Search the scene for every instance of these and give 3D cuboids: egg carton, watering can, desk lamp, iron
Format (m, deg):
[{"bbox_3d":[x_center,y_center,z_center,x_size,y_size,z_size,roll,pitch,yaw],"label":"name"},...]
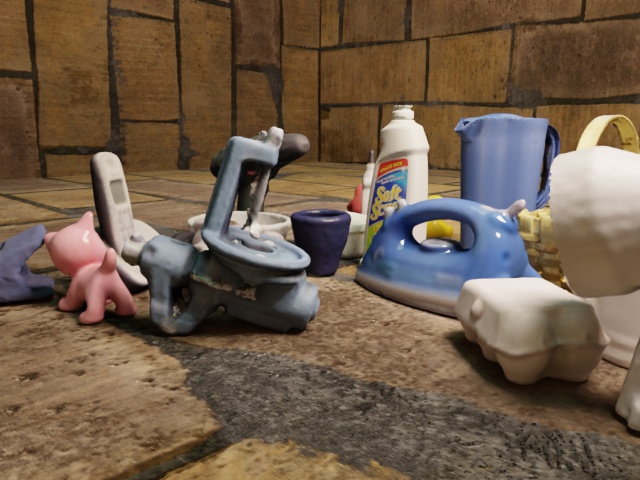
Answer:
[{"bbox_3d":[0.196,0.082,0.556,0.107,0.069,0.150,-1,12,-8],"label":"egg carton"},{"bbox_3d":[0.333,0.021,0.551,0.173,0.194,0.101,0,12,-4],"label":"watering can"},{"bbox_3d":[0.276,0.034,0.432,0.202,0.213,0.118,9,14,36],"label":"desk lamp"},{"bbox_3d":[0.148,0.008,0.740,0.257,0.141,0.119,10,15,40],"label":"iron"}]

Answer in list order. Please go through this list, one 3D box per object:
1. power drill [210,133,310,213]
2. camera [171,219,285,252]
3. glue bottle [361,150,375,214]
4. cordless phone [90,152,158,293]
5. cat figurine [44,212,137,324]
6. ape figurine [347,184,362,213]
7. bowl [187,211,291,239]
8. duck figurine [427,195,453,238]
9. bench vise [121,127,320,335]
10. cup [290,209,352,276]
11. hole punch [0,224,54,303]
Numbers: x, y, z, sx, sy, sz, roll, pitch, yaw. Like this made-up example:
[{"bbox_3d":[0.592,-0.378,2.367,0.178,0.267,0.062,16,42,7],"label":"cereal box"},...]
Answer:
[{"bbox_3d":[-0.105,-0.084,1.010,0.228,0.208,0.076,10,15,40],"label":"power drill"},{"bbox_3d":[-0.139,0.016,0.784,0.136,0.101,0.144,11,15,41],"label":"camera"},{"bbox_3d":[0.105,-0.098,1.185,0.037,0.173,0.078,2,12,8],"label":"glue bottle"},{"bbox_3d":[-0.262,-0.029,0.790,0.094,0.185,0.147,2,12,6],"label":"cordless phone"},{"bbox_3d":[-0.275,0.027,0.680,0.127,0.118,0.067,11,15,41],"label":"cat figurine"},{"bbox_3d":[0.098,-0.082,1.308,0.077,0.092,0.076,6,13,25],"label":"ape figurine"},{"bbox_3d":[-0.130,0.001,0.929,0.167,0.075,0.167,1,11,0],"label":"bowl"},{"bbox_3d":[0.230,-0.046,1.151,0.077,0.086,0.105,3,12,11],"label":"duck figurine"},{"bbox_3d":[-0.104,-0.008,0.603,0.208,0.220,0.121,-3,12,-16],"label":"bench vise"},{"bbox_3d":[0.008,0.003,0.872,0.091,0.095,0.118,8,14,33],"label":"cup"},{"bbox_3d":[-0.395,0.030,0.727,0.101,0.091,0.108,-5,13,-25],"label":"hole punch"}]
